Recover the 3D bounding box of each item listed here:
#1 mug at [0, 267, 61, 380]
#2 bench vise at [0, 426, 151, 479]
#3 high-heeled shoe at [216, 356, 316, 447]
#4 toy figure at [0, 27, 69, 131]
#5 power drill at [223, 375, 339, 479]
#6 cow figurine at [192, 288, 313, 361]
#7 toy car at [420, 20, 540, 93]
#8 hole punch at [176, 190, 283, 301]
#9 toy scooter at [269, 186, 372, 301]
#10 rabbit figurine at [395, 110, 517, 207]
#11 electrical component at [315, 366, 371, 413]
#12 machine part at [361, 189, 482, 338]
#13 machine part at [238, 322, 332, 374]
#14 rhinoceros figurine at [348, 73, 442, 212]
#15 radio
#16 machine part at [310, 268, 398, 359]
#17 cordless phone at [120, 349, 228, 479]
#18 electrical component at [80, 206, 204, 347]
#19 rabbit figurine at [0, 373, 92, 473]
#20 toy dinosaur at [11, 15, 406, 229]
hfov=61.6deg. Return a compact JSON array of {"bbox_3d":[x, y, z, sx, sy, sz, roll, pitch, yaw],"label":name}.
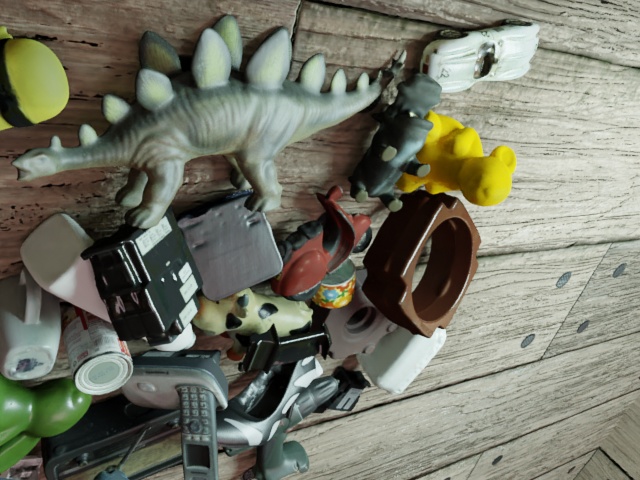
[{"bbox_3d":[-0.322,0.092,0.593,0.080,0.107,0.109,10,118,-41],"label":"mug"},{"bbox_3d":[-0.314,0.327,0.646,0.240,0.224,0.128,24,107,-18],"label":"bench vise"},{"bbox_3d":[-0.093,0.231,0.845,0.248,0.086,0.145,6,95,-56],"label":"high-heeled shoe"},{"bbox_3d":[-0.307,-0.116,0.451,0.180,0.089,0.082,-21,138,-24],"label":"toy figure"},{"bbox_3d":[-0.064,0.360,1.001,0.232,0.086,0.207,-19,136,-17],"label":"power drill"},{"bbox_3d":[-0.095,0.111,0.782,0.195,0.086,0.127,11,122,-37],"label":"cow figurine"},{"bbox_3d":[0.224,-0.251,0.736,0.202,0.056,0.073,-18,131,-22],"label":"toy car"},{"bbox_3d":[-0.120,0.001,0.689,0.142,0.092,0.115,-21,107,-12],"label":"hole punch"},{"bbox_3d":[-0.002,-0.002,0.758,0.184,0.075,0.135,-36,142,-20],"label":"toy scooter"},{"bbox_3d":[0.205,-0.096,0.764,0.162,0.173,0.121,9,114,-34],"label":"rabbit figurine"},{"bbox_3d":[0.035,0.307,1.054,0.074,0.048,0.119,28,103,-44],"label":"electrical component"},{"bbox_3d":[0.165,0.037,0.859,0.201,0.087,0.201,-58,138,-14],"label":"machine part"},{"bbox_3d":[-0.045,0.153,0.769,0.139,0.039,0.084,-2,126,-32],"label":"machine part"},{"bbox_3d":[0.102,-0.127,0.715,0.073,0.112,0.190,15,130,-15],"label":"rhinoceros figurine"},{"bbox_3d":[-0.286,0.296,0.803,0.229,0.073,0.131,-17,132,-24],"label":"radio"},{"bbox_3d":[0.062,0.127,0.924,0.179,0.056,0.179,-18,130,-22],"label":"machine part"},{"bbox_3d":[-0.196,0.243,0.728,0.147,0.088,0.184,-2,91,11],"label":"cordless phone"},{"bbox_3d":[-0.183,0.044,0.583,0.058,0.115,0.134,-12,108,17],"label":"electrical component"},{"bbox_3d":[-0.370,0.211,0.644,0.170,0.121,0.159,17,119,-39],"label":"rabbit figurine"},{"bbox_3d":[-0.081,-0.133,0.587,0.471,0.105,0.198,-18,128,-37],"label":"toy dinosaur"}]
